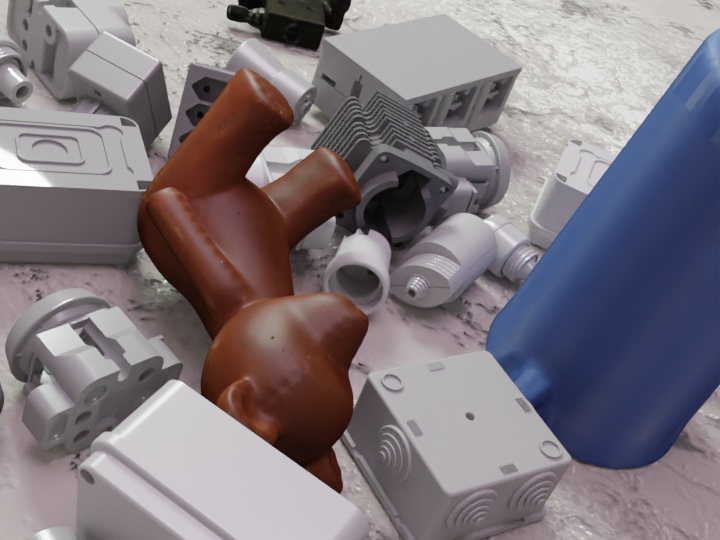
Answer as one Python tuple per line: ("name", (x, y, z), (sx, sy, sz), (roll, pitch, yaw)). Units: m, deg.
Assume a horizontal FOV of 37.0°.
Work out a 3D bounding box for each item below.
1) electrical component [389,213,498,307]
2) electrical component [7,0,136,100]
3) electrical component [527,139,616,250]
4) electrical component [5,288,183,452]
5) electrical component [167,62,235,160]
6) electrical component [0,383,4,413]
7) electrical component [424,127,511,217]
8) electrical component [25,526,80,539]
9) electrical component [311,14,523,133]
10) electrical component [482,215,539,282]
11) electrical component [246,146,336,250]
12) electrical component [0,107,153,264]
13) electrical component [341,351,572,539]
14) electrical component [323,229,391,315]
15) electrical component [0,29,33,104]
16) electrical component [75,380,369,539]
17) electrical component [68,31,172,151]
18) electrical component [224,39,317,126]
("electrical component", (0.052, -0.002, 0.691), (0.043, 0.043, 0.081), (33, 38, 15))
("electrical component", (-0.203, -0.167, 0.766), (0.059, 0.053, 0.095), (-15, 50, -39))
("electrical component", (0.187, -0.038, 0.792), (0.113, 0.057, 0.078), (26, 37, 6))
("electrical component", (-0.136, 0.046, 0.527), (0.078, 0.058, 0.057), (-22, 57, -43))
("electrical component", (-0.100, -0.104, 0.735), (0.047, 0.065, 0.076), (14, 8, -9))
("electrical component", (-0.184, 0.073, 0.489), (0.035, 0.035, 0.061), (12, 40, -13))
("electrical component", (0.071, -0.071, 0.778), (0.057, 0.058, 0.078), (-4, 43, -26))
("electrical component", (-0.117, 0.137, 0.436), (0.044, 0.044, 0.065), (-15, 45, -39))
("electrical component", (0.043, -0.145, 0.853), (0.089, 0.061, 0.150), (41, 41, 24))
("electrical component", (0.104, -0.008, 0.733), (0.061, 0.035, 0.035), (43, 41, 23))
("electrical component", (-0.055, -0.047, 0.685), (0.057, 0.058, 0.078), (4, 40, -26))
("electrical component", (-0.183, -0.048, 0.622), (0.113, 0.057, 0.078), (1, 41, -25))
("electrical component", (0.050, 0.092, 0.567), (0.100, 0.048, 0.099), (-7, 45, -33))
("electrical component", (0.000, 0.000, 0.668), (0.040, 0.040, 0.046), (19, 32, -3))
("electrical component", (-0.243, -0.134, 0.714), (0.062, 0.043, 0.043), (40, 40, 22))
("electrical component", (-0.062, 0.112, 0.458), (0.113, 0.078, 0.057), (33, 47, 15))
("electrical component", (-0.165, -0.100, 0.698), (0.047, 0.065, 0.076), (29, 66, 10))
("electrical component", (-0.066, -0.139, 0.810), (0.065, 0.044, 0.044), (35, 38, 11))
